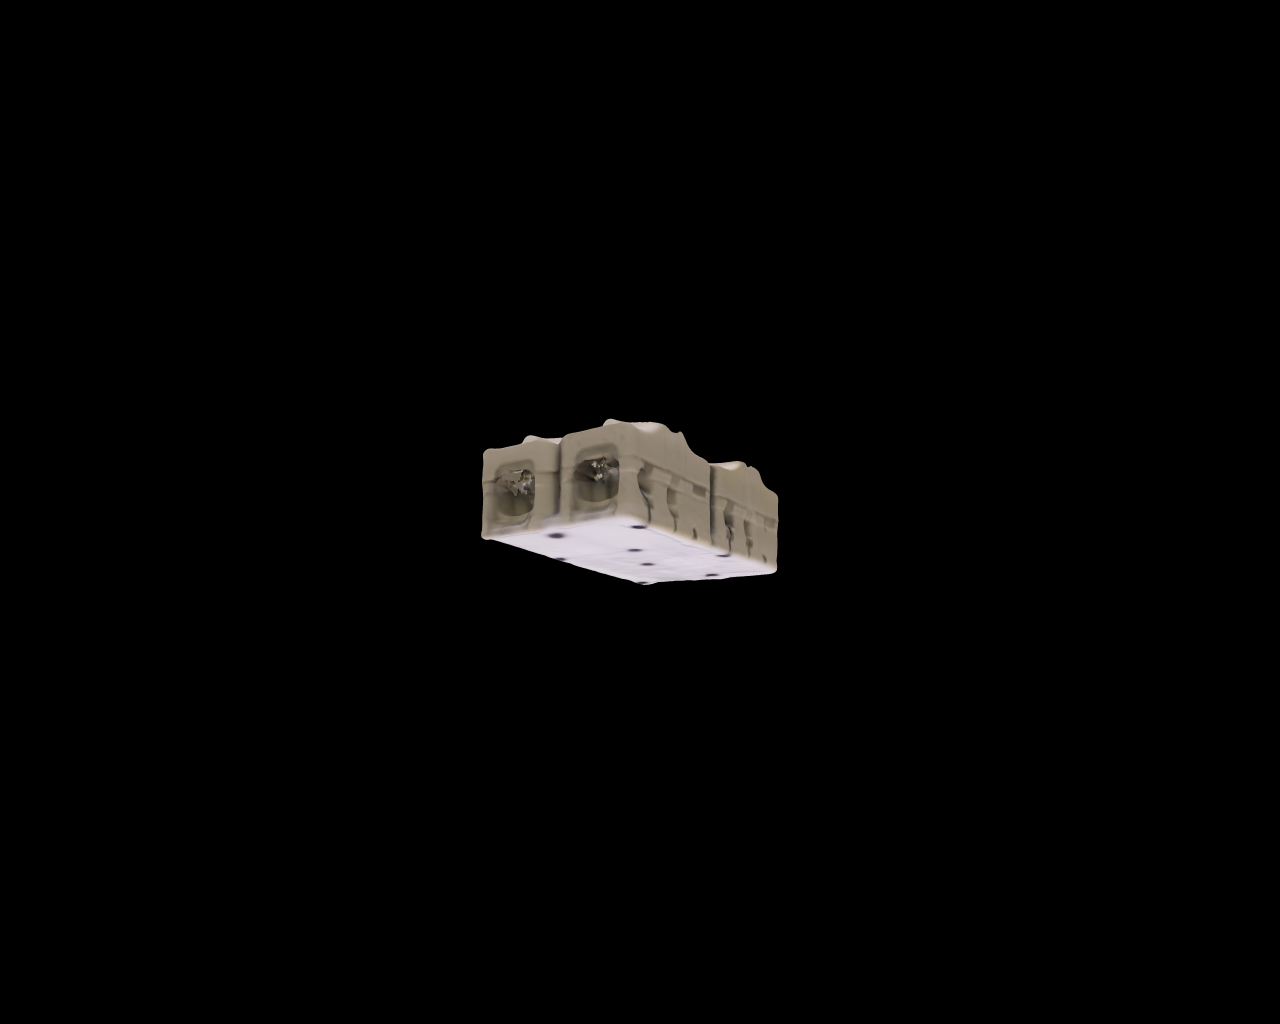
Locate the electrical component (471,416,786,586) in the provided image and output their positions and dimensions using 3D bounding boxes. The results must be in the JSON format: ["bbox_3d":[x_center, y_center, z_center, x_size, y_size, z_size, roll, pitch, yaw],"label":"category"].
[{"bbox_3d":[0.001,-0.003,0.650,0.105,0.060,0.186,-8,-16,31],"label":"electrical component"}]
